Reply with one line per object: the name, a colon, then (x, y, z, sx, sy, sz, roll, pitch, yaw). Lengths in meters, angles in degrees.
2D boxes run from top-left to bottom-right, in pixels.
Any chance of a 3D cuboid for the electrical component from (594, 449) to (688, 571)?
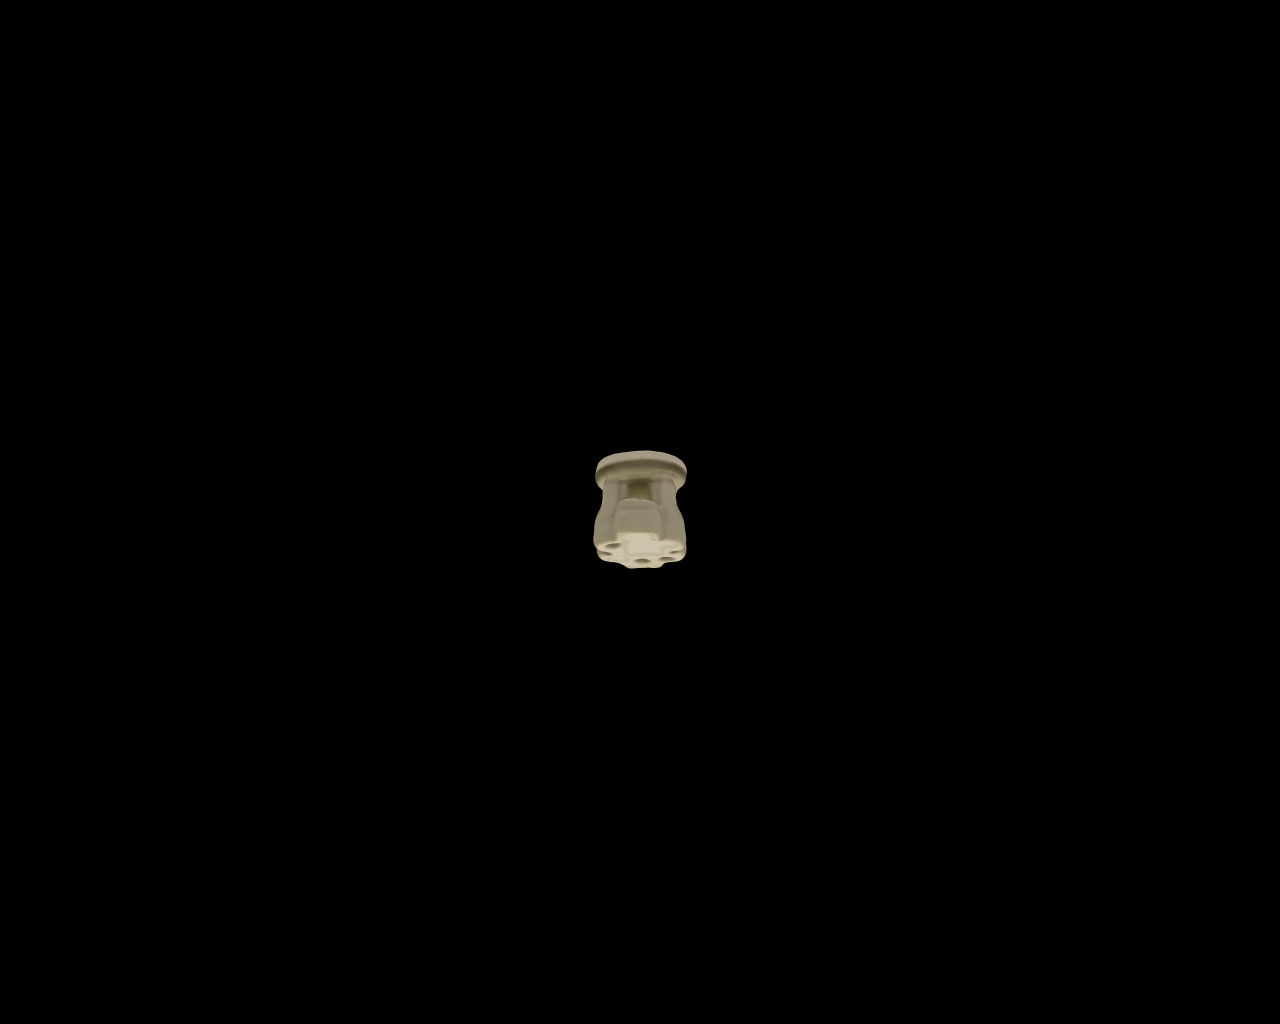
electrical component: (0.001, -0.003, 0.650, 0.058, 0.057, 0.078, -1, -19, 3)
